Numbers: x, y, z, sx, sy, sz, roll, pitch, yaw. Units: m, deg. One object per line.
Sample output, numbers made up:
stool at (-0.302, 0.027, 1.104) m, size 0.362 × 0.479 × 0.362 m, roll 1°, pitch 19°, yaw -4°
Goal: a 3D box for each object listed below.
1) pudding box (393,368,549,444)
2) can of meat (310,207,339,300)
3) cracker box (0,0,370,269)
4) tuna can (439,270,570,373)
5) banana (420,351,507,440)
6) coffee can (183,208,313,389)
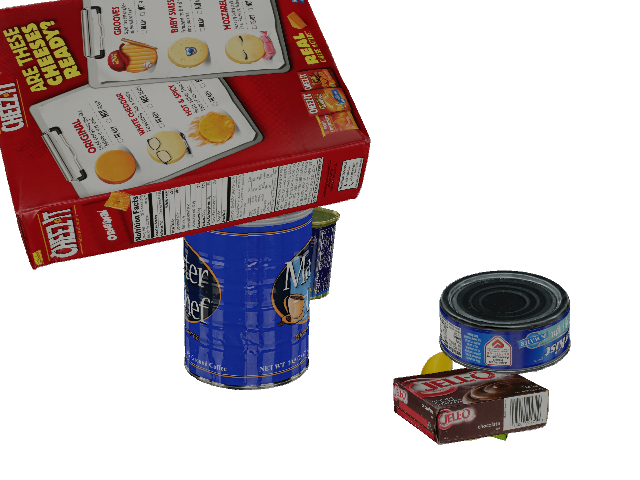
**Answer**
pudding box at (0.133, 0.144, 0.957) m, size 0.113 × 0.039 × 0.090 m, roll -3°, pitch 11°, yaw -21°
can of meat at (-0.036, 0.007, 1.065) m, size 0.102 × 0.084 × 0.057 m, roll 15°, pitch 19°, yaw 28°
cracker box at (-0.096, -0.083, 0.680) m, size 0.213 × 0.164 × 0.072 m, roll -13°, pitch -32°, yaw -14°
tuna can at (0.121, 0.052, 0.700) m, size 0.086 × 0.034 × 0.086 m, roll -4°, pitch 23°, yaw 1°
banana at (0.154, 0.187, 1.274) m, size 0.069 × 0.037 × 0.198 m, roll 10°, pitch 21°, yaw -19°
coffee can at (-0.058, 0.033, 0.846) m, size 0.103 × 0.140 × 0.103 m, roll 2°, pitch 19°, yaw -1°
